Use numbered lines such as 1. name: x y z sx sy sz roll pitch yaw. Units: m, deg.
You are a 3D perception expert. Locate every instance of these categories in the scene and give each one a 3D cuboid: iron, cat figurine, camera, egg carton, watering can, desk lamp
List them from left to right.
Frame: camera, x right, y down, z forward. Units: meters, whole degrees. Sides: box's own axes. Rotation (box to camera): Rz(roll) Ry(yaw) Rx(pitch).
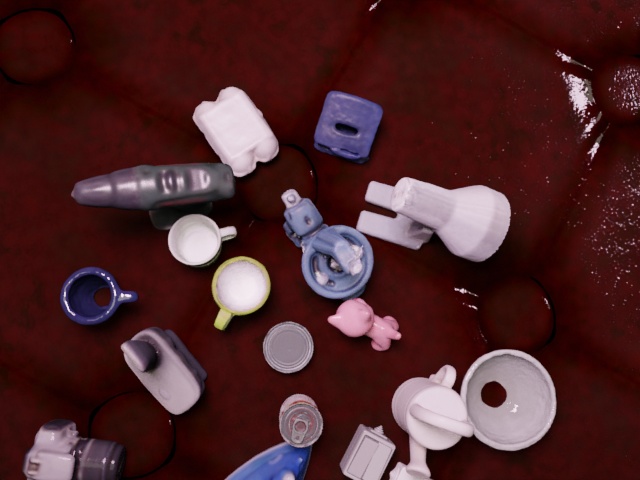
1. camera: -0.388 0.368 0.904 0.137 0.100 0.143 8 83 -4
2. egg carton: -0.145 -0.191 1.006 0.107 0.069 0.150 -35 87 -8
3. iron: -0.101 0.422 0.902 0.118 0.141 0.258 44 82 1
4. cat figurine: 0.077 0.140 0.962 0.128 0.117 0.067 25 82 -1
5. desk lamp: 0.179 -0.040 0.944 0.203 0.213 0.118 16 82 -3
6. watering can: 0.183 0.290 0.915 0.101 0.194 0.173 1 83 -4

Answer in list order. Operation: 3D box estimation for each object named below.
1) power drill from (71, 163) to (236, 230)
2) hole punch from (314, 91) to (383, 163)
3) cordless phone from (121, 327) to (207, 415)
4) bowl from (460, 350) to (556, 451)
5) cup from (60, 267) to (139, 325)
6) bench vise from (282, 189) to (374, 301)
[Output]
1. power drill: -0.247 -0.070 0.913 0.229 0.208 0.076 -10 84 -6
2. hole punch: 0.050 -0.198 1.013 0.108 0.091 0.101 17 82 -3
3. cordless phone: -0.251 0.208 0.892 0.094 0.185 0.147 -44 88 -8
4. bowl: 0.313 0.271 0.989 0.167 0.074 0.167 1 83 -5
5. cup: -0.351 0.093 0.942 0.118 0.095 0.092 0 83 -5
6. bench vise: 0.001 0.013 0.919 0.207 0.219 0.121 36 82 0
